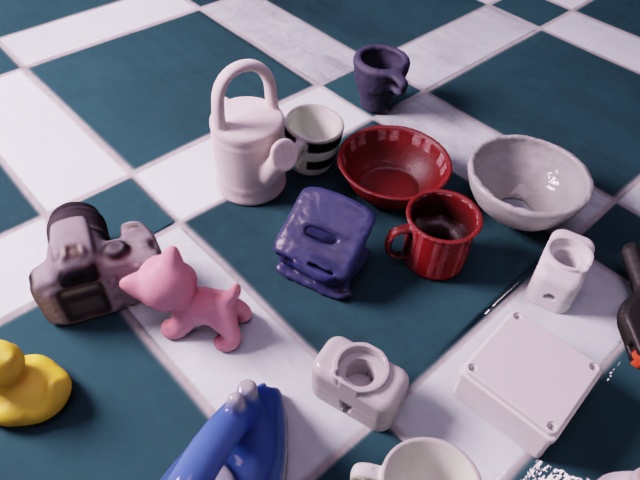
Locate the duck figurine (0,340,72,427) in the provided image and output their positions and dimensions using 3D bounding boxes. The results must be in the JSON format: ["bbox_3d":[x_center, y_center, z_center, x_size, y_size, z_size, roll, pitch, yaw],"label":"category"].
[{"bbox_3d":[-0.305,0.134,0.566,0.104,0.086,0.077,10,48,6],"label":"duck figurine"}]

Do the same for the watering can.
[{"bbox_3d":[-0.090,-0.145,0.758,0.172,0.194,0.101,26,52,19],"label":"watering can"}]

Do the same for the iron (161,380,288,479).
[{"bbox_3d":[-0.092,0.202,0.477,0.118,0.141,0.258,17,49,13],"label":"iron"}]

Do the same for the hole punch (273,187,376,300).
[{"bbox_3d":[0.006,0.003,0.699,0.108,0.091,0.101,22,50,17],"label":"hole punch"}]

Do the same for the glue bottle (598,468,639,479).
[{"bbox_3d":[0.239,0.216,0.461,0.037,0.173,0.078,33,54,25],"label":"glue bottle"}]

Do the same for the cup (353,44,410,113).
[{"bbox_3d":[0.103,-0.250,0.932,0.092,0.095,0.117,-20,52,-20],"label":"cup"}]

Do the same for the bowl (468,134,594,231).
[{"bbox_3d":[0.279,-0.067,0.789,0.167,0.075,0.167,2,48,-2],"label":"bowl"}]

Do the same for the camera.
[{"bbox_3d":[-0.265,0.008,0.672,0.143,0.101,0.136,-16,50,-17],"label":"camera"}]

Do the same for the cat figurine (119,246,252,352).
[{"bbox_3d":[-0.143,0.057,0.623,0.127,0.118,0.067,9,48,5],"label":"cat figurine"}]
